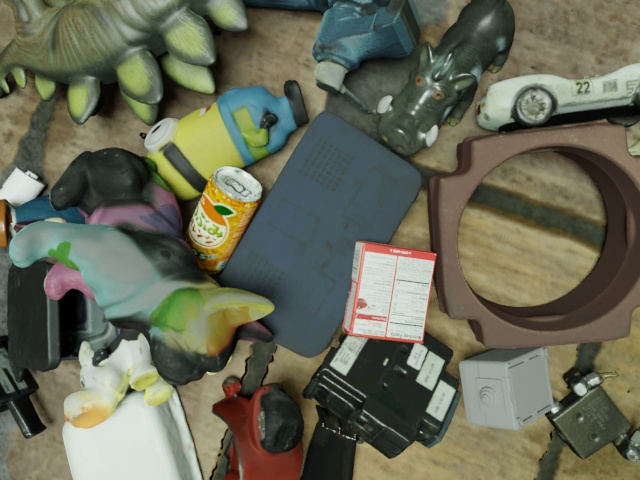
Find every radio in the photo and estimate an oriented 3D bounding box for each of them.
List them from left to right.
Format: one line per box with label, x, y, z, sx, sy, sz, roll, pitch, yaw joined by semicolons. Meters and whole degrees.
radio;-0.001;-0.002;0.558;0.131;0.073;0.229;30;91;4

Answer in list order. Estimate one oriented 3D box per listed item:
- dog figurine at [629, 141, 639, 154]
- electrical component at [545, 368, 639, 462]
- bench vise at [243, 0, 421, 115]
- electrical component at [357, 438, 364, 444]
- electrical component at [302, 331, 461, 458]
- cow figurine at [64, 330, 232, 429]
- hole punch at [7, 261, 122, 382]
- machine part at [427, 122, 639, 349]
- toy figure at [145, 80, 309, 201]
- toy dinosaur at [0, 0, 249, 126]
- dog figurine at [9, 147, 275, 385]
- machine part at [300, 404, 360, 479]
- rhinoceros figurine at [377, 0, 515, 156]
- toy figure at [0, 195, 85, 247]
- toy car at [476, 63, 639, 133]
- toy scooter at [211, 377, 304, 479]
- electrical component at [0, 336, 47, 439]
dog figurine;0.377;-0.075;0.475;0.121;0.190;0.172;-7;85;4
electrical component;0.275;0.176;0.540;0.078;0.045;0.102;-31;85;1
bench vise;-0.007;-0.262;0.555;0.241;0.129;0.223;16;98;25
electrical component;0.051;0.183;0.567;0.094;0.021;0.063;20;89;4
electrical component;0.068;0.138;0.524;0.134;0.058;0.115;34;55;8
cow figurine;-0.178;0.111;0.537;0.167;0.068;0.098;-24;54;-25
hole punch;-0.273;0.077;0.574;0.116;0.092;0.142;-5;89;38
machine part;0.210;-0.005;0.518;0.201;0.087;0.201;-6;97;4
toy figure;-0.098;-0.106;0.566;0.180;0.082;0.089;-21;83;1
toy dinosaur;-0.176;-0.228;0.528;0.472;0.105;0.198;-20;96;25
dog figurine;-0.136;0.022;0.486;0.219;0.108;0.191;19;57;4
machine part;0.011;0.239;0.550;0.084;0.039;0.138;9;106;15
rhinoceros figurine;0.129;-0.162;0.538;0.073;0.112;0.190;39;82;3
toy figure;-0.311;-0.018;0.559;0.154;0.064;0.058;-7;79;-26
toy car;0.263;-0.141;0.544;0.202;0.073;0.056;-6;87;4
toy scooter;-0.069;0.212;0.538;0.075;0.135;0.183;-3;108;-33
electrical component;-0.344;0.164;0.573;0.048;0.075;0.119;-33;88;2
